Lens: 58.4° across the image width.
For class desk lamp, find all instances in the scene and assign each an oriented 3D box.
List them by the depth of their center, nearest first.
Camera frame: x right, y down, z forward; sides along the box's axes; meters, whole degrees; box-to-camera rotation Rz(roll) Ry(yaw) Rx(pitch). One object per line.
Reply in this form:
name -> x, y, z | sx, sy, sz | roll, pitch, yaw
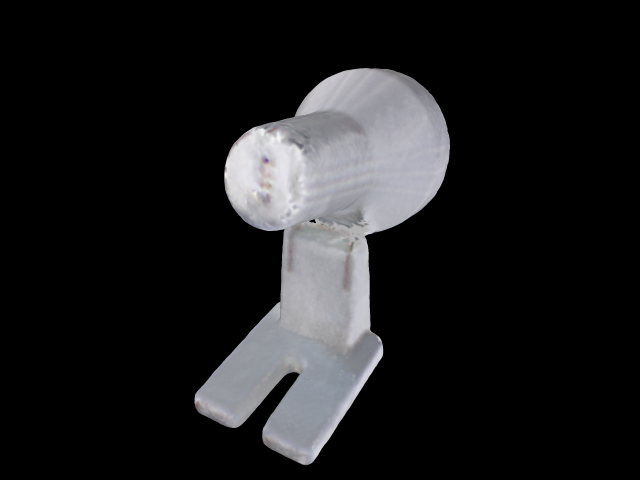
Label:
desk lamp -> 0.004, 0.001, 0.400 | 0.117, 0.214, 0.204 | 16, 37, 23
